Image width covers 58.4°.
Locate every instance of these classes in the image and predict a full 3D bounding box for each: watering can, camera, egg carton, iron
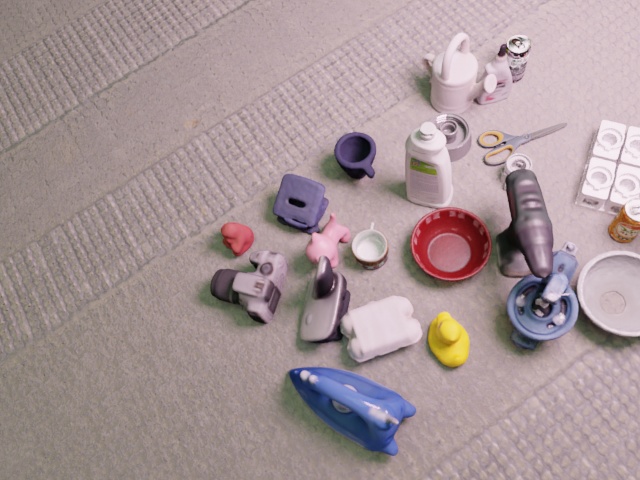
[{"bbox_3d":[0.304,-0.371,1.261,0.172,0.194,0.101,12,69,14],"label":"watering can"},{"bbox_3d":[-0.151,0.084,1.185,0.136,0.101,0.143,12,69,14],"label":"camera"},{"bbox_3d":[0.118,0.173,1.123,0.150,0.069,0.107,-20,65,0],"label":"egg carton"},{"bbox_3d":[0.040,0.288,1.046,0.257,0.141,0.119,23,72,17],"label":"iron"}]

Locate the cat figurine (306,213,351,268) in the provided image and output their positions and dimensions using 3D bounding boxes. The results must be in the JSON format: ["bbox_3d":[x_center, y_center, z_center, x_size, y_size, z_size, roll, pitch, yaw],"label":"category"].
[{"bbox_3d":[0.011,0.004,1.186,0.067,0.118,0.128,17,70,16],"label":"cat figurine"}]

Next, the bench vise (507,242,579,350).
[{"bbox_3d":[0.408,0.082,1.036,0.121,0.220,0.207,10,69,13],"label":"bench vise"}]

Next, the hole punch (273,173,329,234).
[{"bbox_3d":[-0.042,-0.078,1.244,0.108,0.091,0.101,19,71,16],"label":"hole punch"}]

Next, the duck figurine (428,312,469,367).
[{"bbox_3d":[0.246,0.186,1.089,0.077,0.086,0.104,-16,65,2],"label":"duck figurine"}]

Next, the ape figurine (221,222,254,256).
[{"bbox_3d":[-0.185,-0.010,1.236,0.076,0.092,0.078,-12,65,3],"label":"ape figurine"}]

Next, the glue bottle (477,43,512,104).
[{"bbox_3d":[0.389,-0.368,1.258,0.078,0.173,0.037,-19,65,1],"label":"glue bottle"}]

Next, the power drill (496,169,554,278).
[{"bbox_3d":[0.388,-0.007,1.083,0.075,0.209,0.229,-5,66,7],"label":"power drill"}]

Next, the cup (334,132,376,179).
[{"bbox_3d":[0.088,-0.168,1.261,0.092,0.095,0.117,-31,66,-5],"label":"cup"}]

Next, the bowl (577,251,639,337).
[{"bbox_3d":[0.565,0.109,1.080,0.167,0.075,0.167,-3,66,7],"label":"bowl"}]

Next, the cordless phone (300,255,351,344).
[{"bbox_3d":[0.000,0.115,1.102,0.094,0.185,0.147,4,67,11],"label":"cordless phone"}]
